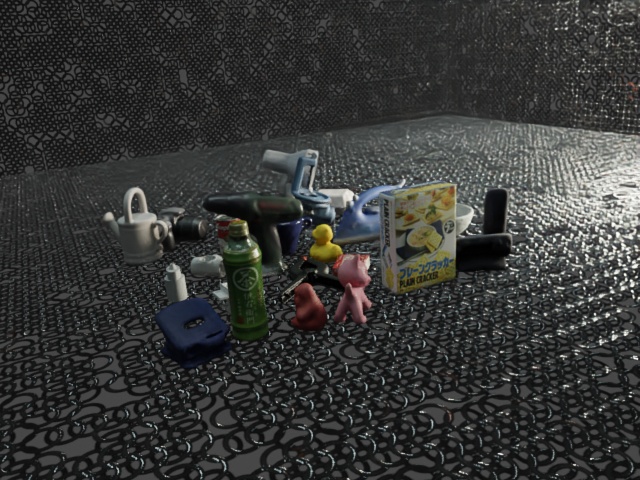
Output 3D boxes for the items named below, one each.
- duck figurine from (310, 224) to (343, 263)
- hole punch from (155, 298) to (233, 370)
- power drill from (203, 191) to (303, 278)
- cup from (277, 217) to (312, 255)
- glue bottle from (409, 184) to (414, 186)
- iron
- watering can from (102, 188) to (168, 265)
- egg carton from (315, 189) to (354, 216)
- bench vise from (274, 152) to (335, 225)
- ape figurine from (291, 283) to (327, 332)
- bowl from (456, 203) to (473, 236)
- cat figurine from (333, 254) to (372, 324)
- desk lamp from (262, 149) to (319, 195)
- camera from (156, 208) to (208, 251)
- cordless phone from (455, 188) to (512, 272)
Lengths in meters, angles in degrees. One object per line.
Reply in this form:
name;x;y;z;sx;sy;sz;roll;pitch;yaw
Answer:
duck figurine;0.013;0.005;1.433;0.078;0.086;0.104;-15;22;-30
hole punch;-0.221;0.161;1.011;0.109;0.091;0.100;-20;24;-39
power drill;-0.148;-0.017;1.340;0.230;0.208;0.075;-11;20;-21
cup;-0.076;-0.013;1.491;0.118;0.095;0.091;-8;19;-10
glue bottle;0.228;-0.054;1.427;0.037;0.173;0.078;-12;20;-21
iron;0.143;-0.080;1.570;0.259;0.141;0.118;-15;21;-28
watering can;-0.486;-0.040;1.502;0.173;0.194;0.100;-6;19;-7
egg carton;0.037;-0.119;1.823;0.150;0.069;0.107;0;19;12
bench vise;-0.062;-0.142;1.674;0.208;0.220;0.121;-11;20;-20
ape figurine;-0.027;0.124;1.079;0.076;0.092;0.078;2;20;18
bowl;0.325;-0.045;1.534;0.167;0.075;0.167;-4;19;1
cat figurine;0.064;0.088;1.127;0.067;0.118;0.128;0;19;12
desk lamp;-0.099;-0.181;1.808;0.203;0.214;0.118;-1;19;8
camera;-0.399;-0.036;1.618;0.136;0.101;0.143;1;19;15
cordless phone;0.360;-0.027;1.299;0.147;0.185;0.094;-6;19;-5
